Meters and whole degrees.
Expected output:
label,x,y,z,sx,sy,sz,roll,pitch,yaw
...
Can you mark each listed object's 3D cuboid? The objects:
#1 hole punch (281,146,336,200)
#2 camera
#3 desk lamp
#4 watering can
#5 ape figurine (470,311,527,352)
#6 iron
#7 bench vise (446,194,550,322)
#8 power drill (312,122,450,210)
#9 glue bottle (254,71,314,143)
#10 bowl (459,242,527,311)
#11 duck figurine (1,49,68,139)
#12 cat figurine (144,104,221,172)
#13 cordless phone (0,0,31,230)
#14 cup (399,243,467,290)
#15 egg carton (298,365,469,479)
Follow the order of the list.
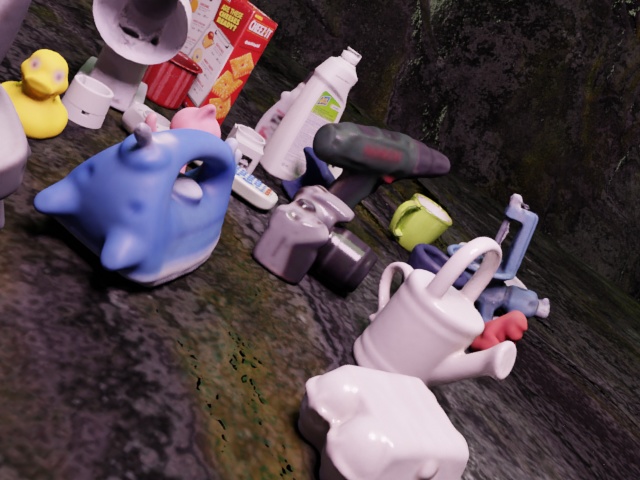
label,x,y,z,sx,sy,sz,roll,pitch,yaw
hole punch,0.003,-0.093,0.970,0.101,0.091,0.108,20,24,-37
camera,0.007,0.003,0.737,0.137,0.100,0.143,37,19,4
desk lamp,-0.261,-0.292,0.806,0.118,0.213,0.203,26,21,-25
watering can,0.135,0.082,0.624,0.172,0.194,0.101,41,20,15
ape figurine,0.275,0.146,0.865,0.078,0.092,0.076,22,23,-34
iron,-0.137,-0.054,0.566,0.118,0.141,0.259,38,19,8
bench vise,0.313,0.041,0.979,0.208,0.219,0.121,29,20,-17
power drill,0.063,-0.074,0.848,0.230,0.208,0.075,19,25,-40
glue bottle,-0.059,-0.251,1.109,0.078,0.173,0.037,37,19,5
bowl,0.317,0.083,1.109,0.168,0.074,0.167,31,20,-12
duck figurine,-0.309,-0.170,0.635,0.078,0.086,0.104,26,21,-25
cat figurine,-0.175,-0.126,0.706,0.067,0.117,0.128,43,21,22
cordless phone,-0.261,-0.113,0.430,0.094,0.185,0.147,11,31,-50
cup,0.154,0.061,0.855,0.092,0.095,0.117,32,19,-10
egg carton,0.055,0.165,0.485,0.151,0.069,0.107,19,25,-39
